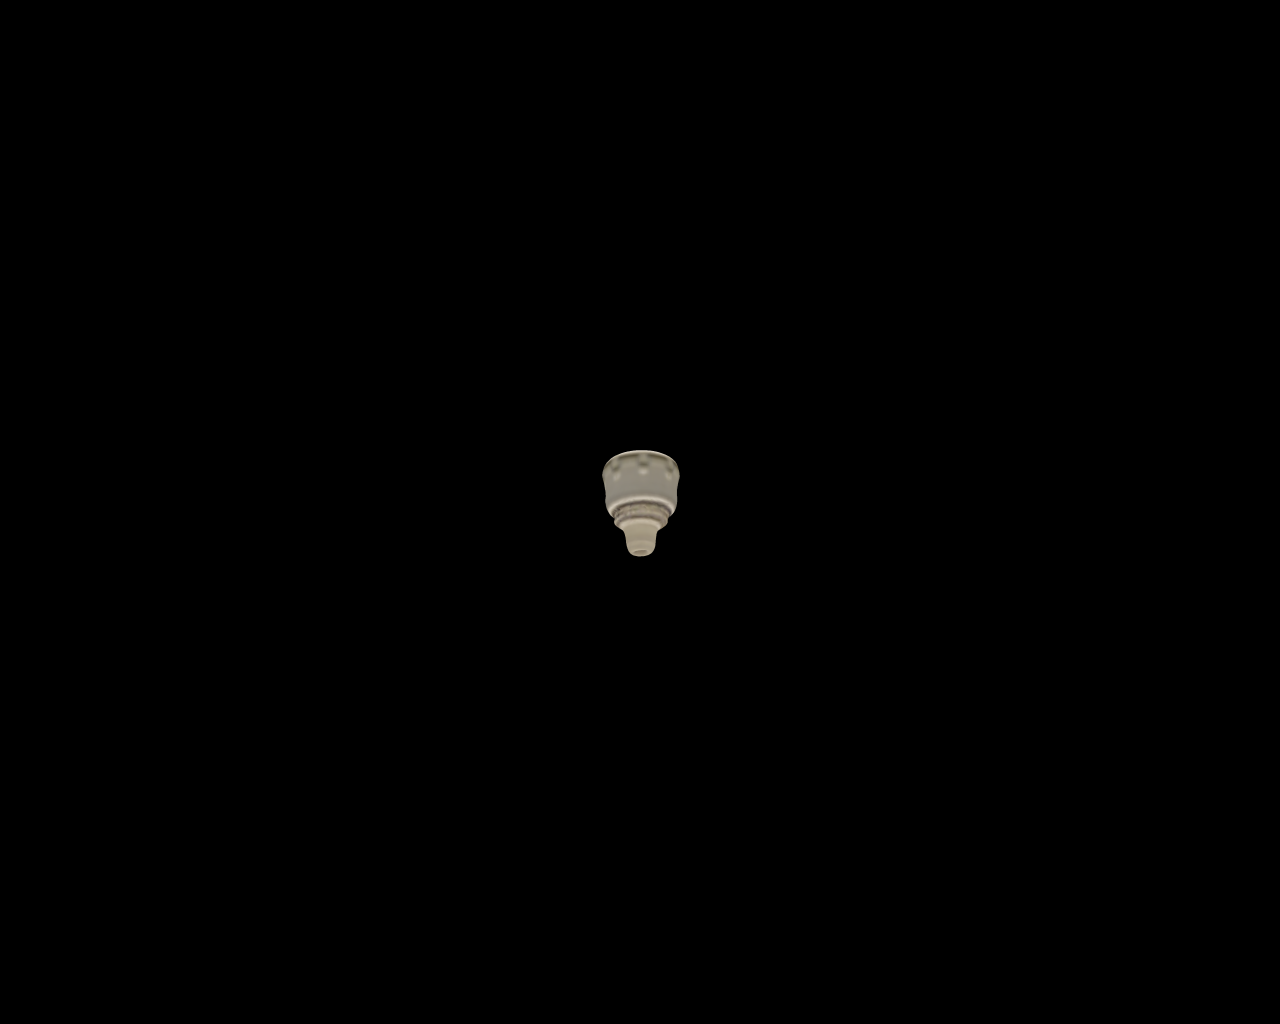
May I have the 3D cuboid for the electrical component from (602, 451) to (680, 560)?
[{"bbox_3d":[0.001,-0.003,0.650,0.048,0.062,0.048,0,-24,0],"label":"electrical component"}]
